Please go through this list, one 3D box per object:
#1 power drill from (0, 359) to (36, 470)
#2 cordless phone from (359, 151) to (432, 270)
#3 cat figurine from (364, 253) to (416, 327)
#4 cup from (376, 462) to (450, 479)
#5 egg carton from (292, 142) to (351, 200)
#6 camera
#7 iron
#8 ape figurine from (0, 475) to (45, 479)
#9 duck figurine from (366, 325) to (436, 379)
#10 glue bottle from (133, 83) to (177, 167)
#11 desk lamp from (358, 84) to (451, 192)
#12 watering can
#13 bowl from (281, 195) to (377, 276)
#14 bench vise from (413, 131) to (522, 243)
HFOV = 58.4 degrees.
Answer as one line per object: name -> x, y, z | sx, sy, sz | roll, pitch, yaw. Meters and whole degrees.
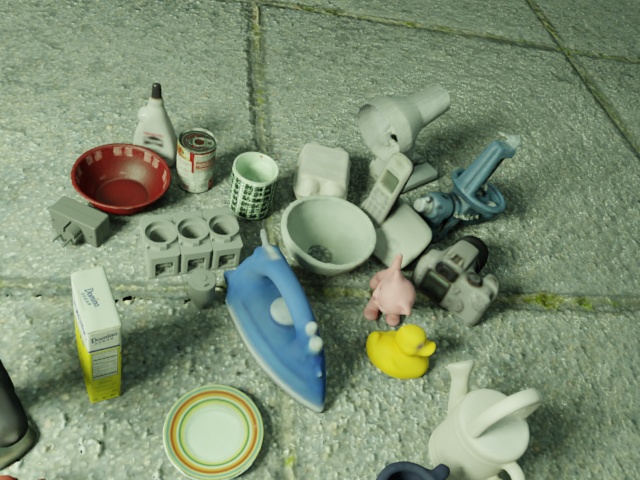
power drill -> -0.380, 0.173, 0.631 | 0.229, 0.208, 0.076 | 39, 50, 18
cordless phone -> 0.139, -0.050, 1.003 | 0.094, 0.185, 0.147 | -29, 62, -35
cat figurine -> 0.120, 0.079, 0.928 | 0.067, 0.118, 0.128 | 16, 47, -2
cup -> 0.108, 0.329, 0.716 | 0.118, 0.095, 0.091 | -26, 61, -33
egg carton -> 0.004, -0.126, 1.110 | 0.107, 0.069, 0.150 | 12, 47, -6
camera -> 0.258, 0.051, 1.006 | 0.143, 0.101, 0.137 | 38, 50, 18
iron -> -0.045, 0.111, 0.834 | 0.119, 0.141, 0.257 | -16, 56, -28
ape figurine -> -0.338, 0.286, 0.622 | 0.078, 0.092, 0.076 | 8, 47, -10
duck figurine -> 0.127, 0.161, 0.879 | 0.104, 0.086, 0.077 | 21, 47, 2
glue bottle -> -0.293, -0.206, 1.021 | 0.078, 0.173, 0.037 | 6, 48, -11
desk lamp -> 0.164, -0.200, 1.125 | 0.204, 0.213, 0.117 | -24, 59, -33
watering can -> 0.218, 0.243, 0.758 | 0.101, 0.194, 0.172 | -29, 62, -35
bowl -> 0.009, 0.004, 0.992 | 0.167, 0.075, 0.167 | 9, 47, -9
bench vise -> 0.281, -0.091, 1.058 | 0.208, 0.220, 0.121 | -31, 63, -35
